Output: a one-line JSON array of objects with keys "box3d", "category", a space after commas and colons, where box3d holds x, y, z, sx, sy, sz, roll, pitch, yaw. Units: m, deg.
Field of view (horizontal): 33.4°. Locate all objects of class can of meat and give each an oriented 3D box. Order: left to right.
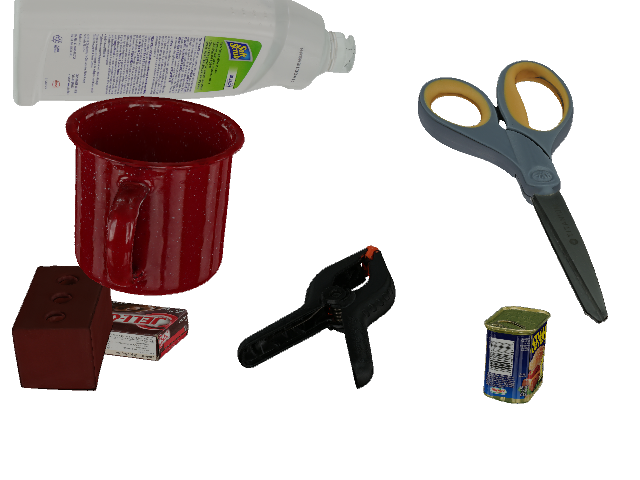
[{"box3d": [0.216, 0.126, 1.181, 0.058, 0.084, 0.102, 7, 12, 23], "category": "can of meat"}]

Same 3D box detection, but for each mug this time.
[{"box3d": [-0.092, -0.018, 0.567, 0.093, 0.081, 0.117, 8, 28, 0], "category": "mug"}]

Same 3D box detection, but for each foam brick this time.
[{"box3d": [-0.176, 0.060, 0.738, 0.053, 0.051, 0.078, 1, 31, -2], "category": "foam brick"}]

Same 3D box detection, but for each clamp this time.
[{"box3d": [0.022, 0.065, 0.910, 0.120, 0.039, 0.171, 18, 45, 30], "category": "clamp"}]

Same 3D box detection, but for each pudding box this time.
[{"box3d": [-0.226, 0.107, 1.274, 0.114, 0.039, 0.090, 3, 15, 16], "category": "pudding box"}]

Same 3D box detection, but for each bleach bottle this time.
[{"box3d": [-0.100, -0.143, 0.800, 0.250, 0.068, 0.103, 2, -34, -15], "category": "bleach bottle"}]

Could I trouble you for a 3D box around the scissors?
[{"box3d": [0.095, -0.035, 0.558, 0.096, 0.016, 0.201, 4, 43, 7], "category": "scissors"}]
